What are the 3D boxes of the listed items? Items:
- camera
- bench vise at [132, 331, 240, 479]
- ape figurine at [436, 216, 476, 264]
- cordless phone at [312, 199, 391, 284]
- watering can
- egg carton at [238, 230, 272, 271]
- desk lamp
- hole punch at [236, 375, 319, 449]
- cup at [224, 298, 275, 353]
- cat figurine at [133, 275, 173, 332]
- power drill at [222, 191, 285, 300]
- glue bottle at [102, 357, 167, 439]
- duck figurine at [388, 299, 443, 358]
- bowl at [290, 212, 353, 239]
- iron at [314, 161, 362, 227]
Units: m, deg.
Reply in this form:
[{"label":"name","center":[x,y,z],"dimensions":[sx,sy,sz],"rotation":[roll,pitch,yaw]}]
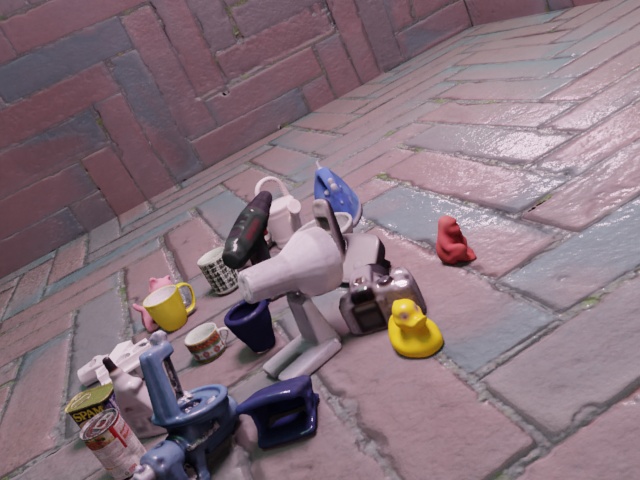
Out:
[{"label":"camera","center":[0.108,0.086,1.046],"dimensions":[0.143,0.101,0.137],"rotation":[-20,22,15]},{"label":"bench vise","center":[-0.210,0.256,0.847],"dimensions":[0.121,0.220,0.207],"rotation":[-21,22,13]},{"label":"ape figurine","center":[0.254,-0.004,1.100],"dimensions":[0.076,0.092,0.078],"rotation":[-10,27,36]},{"label":"cordless phone","center":[0.054,-0.002,1.191],"dimensions":[0.147,0.185,0.094],"rotation":[-2,32,46]},{"label":"watering can","center":[-0.103,-0.081,1.540],"dimensions":[0.172,0.194,0.101],"rotation":[-9,27,37]},{"label":"egg carton","center":[-0.194,0.020,1.580],"dimensions":[0.107,0.069,0.150],"rotation":[-16,24,25]},{"label":"desk lamp","center":[-0.040,0.109,1.003],"dimensions":[0.204,0.214,0.117],"rotation":[-37,24,-26]},{"label":"hole punch","center":[-0.065,0.248,0.879],"dimensions":[0.108,0.091,0.101],"rotation":[-21,22,13]},{"label":"cup","center":[-0.122,0.165,1.132],"dimensions":[0.091,0.095,0.118],"rotation":[-8,28,38]},{"label":"cat figurine","center":[-0.416,0.151,1.463],"dimensions":[0.128,0.118,0.067],"rotation":[-37,24,-26]},{"label":"power drill","center":[-0.131,0.022,1.315],"dimensions":[0.075,0.209,0.230],"rotation":[-13,25,30]},{"label":"glue bottle","center":[-0.330,0.273,1.008],"dimensions":[0.078,0.173,0.037],"rotation":[-18,23,20]},{"label":"duck figurine","center":[0.142,0.132,0.920],"dimensions":[0.078,0.086,0.104],"rotation":[-34,23,-20]},{"label":"bowl","center":[0.013,0.005,1.375],"dimensions":[0.167,0.075,0.167],"rotation":[-22,22,10]},{"label":"iron","center":[0.039,-0.132,1.570],"dimensions":[0.118,0.142,0.258],"rotation":[-27,21,-2]}]
